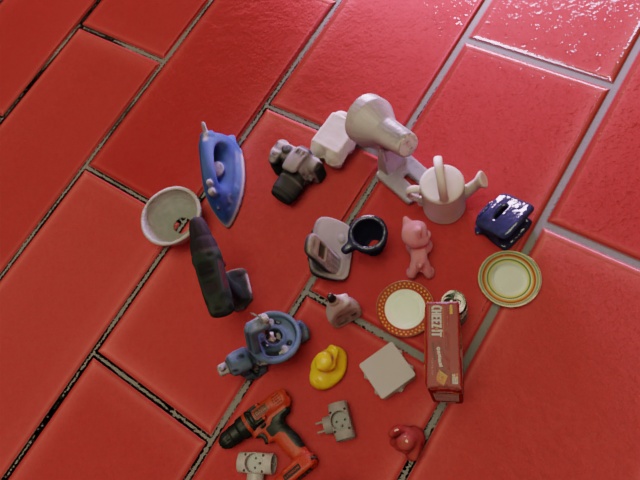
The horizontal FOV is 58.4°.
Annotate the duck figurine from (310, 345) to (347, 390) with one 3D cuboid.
[{"bbox_3d":[0.012,0.274,1.249,0.077,0.086,0.105,30,78,23],"label":"duck figurine"}]

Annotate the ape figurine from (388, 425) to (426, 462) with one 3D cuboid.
[{"bbox_3d":[0.174,0.406,1.150,0.076,0.092,0.077,-23,64,5],"label":"ape figurine"}]

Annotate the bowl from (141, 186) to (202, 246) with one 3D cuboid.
[{"bbox_3d":[-0.373,-0.051,1.486,0.167,0.075,0.167,-5,67,12],"label":"bowl"}]

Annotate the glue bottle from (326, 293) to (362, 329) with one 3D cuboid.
[{"bbox_3d":[0.041,0.145,1.246,0.078,0.173,0.037,-28,64,2],"label":"glue bottle"}]

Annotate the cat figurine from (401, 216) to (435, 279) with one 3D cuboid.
[{"bbox_3d":[0.218,0.013,1.286,0.067,0.118,0.128,-7,67,12],"label":"cat figurine"}]

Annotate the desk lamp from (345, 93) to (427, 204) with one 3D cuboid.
[{"bbox_3d":[0.167,-0.219,1.340,0.118,0.214,0.202,-43,65,-5],"label":"desk lamp"}]

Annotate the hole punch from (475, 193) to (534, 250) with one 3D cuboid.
[{"bbox_3d":[0.407,-0.047,1.277,0.109,0.091,0.101,-46,65,-7],"label":"hole punch"}]

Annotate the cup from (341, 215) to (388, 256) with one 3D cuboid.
[{"bbox_3d":[0.107,0.008,1.329,0.118,0.095,0.091,-34,64,-1],"label":"cup"}]

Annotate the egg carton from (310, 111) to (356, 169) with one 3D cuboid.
[{"bbox_3d":[0.046,-0.258,1.467,0.107,0.069,0.150,30,78,23],"label":"egg carton"}]

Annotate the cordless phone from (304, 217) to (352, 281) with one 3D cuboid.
[{"bbox_3d":[0.012,0.005,1.304,0.094,0.185,0.147,-1,68,14],"label":"cordless phone"}]

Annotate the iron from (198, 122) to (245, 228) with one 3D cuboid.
[{"bbox_3d":[-0.267,-0.172,1.472,0.118,0.142,0.258,-13,66,9],"label":"iron"}]

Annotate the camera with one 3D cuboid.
[{"bbox_3d":[-0.079,-0.170,1.446,0.142,0.101,0.137,28,78,23],"label":"camera"}]

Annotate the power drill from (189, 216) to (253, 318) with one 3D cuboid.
[{"bbox_3d":[-0.231,0.080,1.322,0.075,0.209,0.229,-21,65,6],"label":"power drill"}]

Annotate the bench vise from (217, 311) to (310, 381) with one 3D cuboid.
[{"bbox_3d":[-0.130,0.232,1.227,0.121,0.220,0.207,38,82,25],"label":"bench vise"}]

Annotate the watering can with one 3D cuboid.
[{"bbox_3d":[0.281,-0.121,1.282,0.173,0.194,0.100,-26,64,3],"label":"watering can"}]
